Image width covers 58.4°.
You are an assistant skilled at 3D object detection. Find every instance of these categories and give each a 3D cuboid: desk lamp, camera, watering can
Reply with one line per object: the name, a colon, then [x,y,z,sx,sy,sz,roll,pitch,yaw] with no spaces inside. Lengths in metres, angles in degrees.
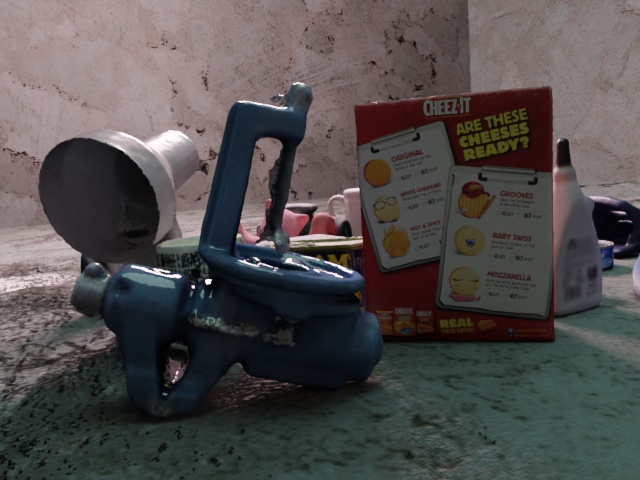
desk lamp: [-0.174,-0.008,0.595,0.117,0.213,0.203,-2,8,14]
camera: [-0.022,-0.014,1.005,0.136,0.101,0.143,-1,8,23]
watering can: [0.102,-0.077,1.067,0.173,0.194,0.101,-5,7,-6]

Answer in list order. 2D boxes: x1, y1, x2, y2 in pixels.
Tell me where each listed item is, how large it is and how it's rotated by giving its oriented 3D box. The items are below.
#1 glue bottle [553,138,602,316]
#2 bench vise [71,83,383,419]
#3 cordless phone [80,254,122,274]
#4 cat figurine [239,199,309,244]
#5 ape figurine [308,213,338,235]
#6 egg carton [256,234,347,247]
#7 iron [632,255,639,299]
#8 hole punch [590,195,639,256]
glue bottle: [0.246,-0.015,0.573,0.078,0.173,0.037,-8,8,-27]
bench vise: [-0.061,0.006,0.393,0.208,0.220,0.121,-7,8,-24]
cordless phone: [-0.238,-0.008,0.743,0.093,0.185,0.148,0,8,27]
cat figurine: [-0.082,-0.007,0.916,0.127,0.118,0.067,-1,8,24]
ape figurine: [0.008,0.003,0.890,0.076,0.092,0.077,-7,8,-22]
egg carton: [-0.020,0.033,0.759,0.151,0.069,0.107,-8,8,-32]
iron: [0.393,-0.012,0.601,0.118,0.141,0.259,1,9,35]
hole punch: [0.452,-0.026,0.879,0.101,0.091,0.108,-7,8,-20]
